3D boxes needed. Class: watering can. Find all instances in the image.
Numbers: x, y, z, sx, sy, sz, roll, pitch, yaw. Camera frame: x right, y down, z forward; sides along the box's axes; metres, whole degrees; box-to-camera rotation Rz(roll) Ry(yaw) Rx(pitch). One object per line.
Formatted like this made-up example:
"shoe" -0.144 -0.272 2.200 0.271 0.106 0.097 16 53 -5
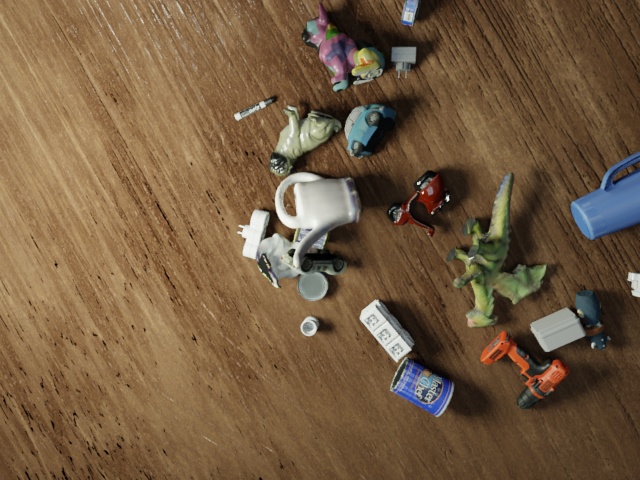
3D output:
"watering can" 0.004 -0.067 1.321 0.224 0.356 0.101 -7 134 -6

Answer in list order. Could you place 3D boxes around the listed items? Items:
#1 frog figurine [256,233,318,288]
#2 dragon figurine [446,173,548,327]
"frog figurine" -0.092 0.041 1.434 0.161 0.122 0.136 -32 102 -25
"dragon figurine" 0.484 0.053 1.354 0.242 0.123 0.407 27 100 -12
